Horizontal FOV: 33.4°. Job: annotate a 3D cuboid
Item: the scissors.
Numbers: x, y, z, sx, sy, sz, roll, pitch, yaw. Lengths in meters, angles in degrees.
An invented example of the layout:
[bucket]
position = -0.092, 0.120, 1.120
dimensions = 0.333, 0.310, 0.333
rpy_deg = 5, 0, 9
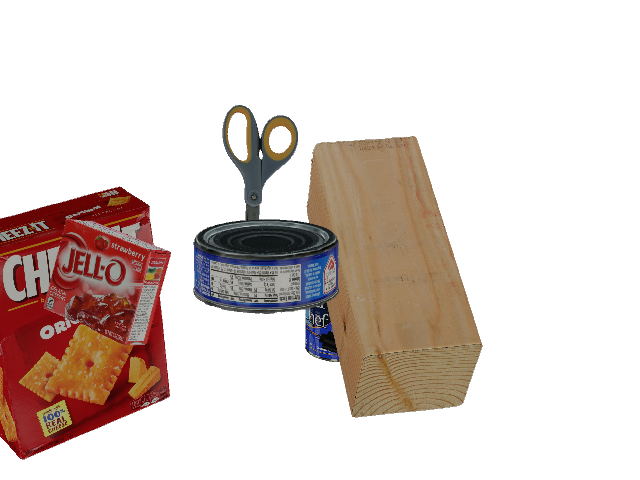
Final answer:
[scissors]
position = -0.059, -0.059, 1.211
dimensions = 0.096, 0.202, 0.016
rpy_deg = -12, -7, -15

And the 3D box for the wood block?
[wood block]
position = 0.051, 0.025, 0.845
dimensions = 0.090, 0.206, 0.091
rpy_deg = -5, -37, -9

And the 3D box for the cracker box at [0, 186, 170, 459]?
[cracker box]
position = -0.233, 0.076, 1.002
dimensions = 0.163, 0.214, 0.072
rpy_deg = -19, 29, -33

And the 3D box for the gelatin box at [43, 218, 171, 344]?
[gelatin box]
position = -0.161, 0.030, 0.800
dimensions = 0.089, 0.073, 0.030
rpy_deg = 20, 7, 30

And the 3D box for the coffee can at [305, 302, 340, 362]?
[coffee can]
position = 0.028, 0.087, 1.514
dimensions = 0.103, 0.140, 0.103
rpy_deg = 0, 21, 0

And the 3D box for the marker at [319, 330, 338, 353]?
[marker]
position = 0.055, 0.117, 1.043
dimensions = 0.121, 0.020, 0.020
rpy_deg = 22, 5, 13

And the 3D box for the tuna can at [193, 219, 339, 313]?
[tuna can]
position = -0.032, 0.013, 0.623
dimensions = 0.086, 0.034, 0.086
rpy_deg = 0, 15, 0
